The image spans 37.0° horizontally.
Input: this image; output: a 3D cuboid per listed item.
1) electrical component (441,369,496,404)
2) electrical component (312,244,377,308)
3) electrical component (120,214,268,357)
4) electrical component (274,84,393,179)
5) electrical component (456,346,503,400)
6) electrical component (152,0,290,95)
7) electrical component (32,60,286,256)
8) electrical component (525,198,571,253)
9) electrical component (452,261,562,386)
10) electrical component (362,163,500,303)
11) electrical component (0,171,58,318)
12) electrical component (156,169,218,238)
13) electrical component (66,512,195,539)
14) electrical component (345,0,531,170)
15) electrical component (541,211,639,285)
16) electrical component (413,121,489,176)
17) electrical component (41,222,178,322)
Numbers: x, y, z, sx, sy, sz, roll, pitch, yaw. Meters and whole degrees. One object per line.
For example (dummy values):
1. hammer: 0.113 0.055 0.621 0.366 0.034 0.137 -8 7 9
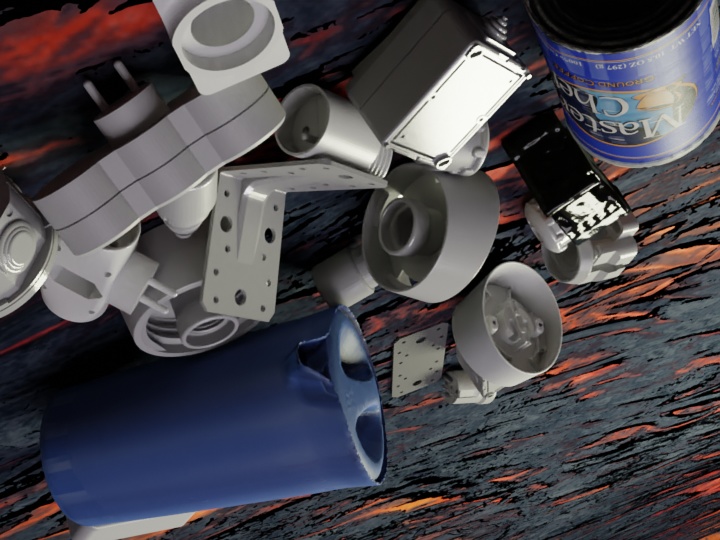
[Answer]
1. electrical component: 0.113 0.121 1.121 0.046 0.040 0.040 -1 145 -28
2. electrical component: 0.000 0.000 0.812 0.078 0.040 0.040 -30 152 11
3. electrical component: -0.111 0.018 0.733 0.108 0.060 0.108 -19 152 -10
4. electrical component: -0.009 -0.081 0.657 0.043 0.043 0.081 -39 149 26
5. electrical component: 0.143 0.068 1.034 0.096 0.061 0.061 -30 154 -8
6. electrical component: -0.071 -0.130 0.508 0.050 0.055 0.089 -24 153 -2
7. electrical component: -0.116 -0.075 0.572 0.138 0.052 0.073 -34 111 -1
8. electrical component: 0.167 -0.047 0.862 0.062 0.048 0.048 -33 152 2
9. electrical component: 0.132 0.051 0.952 0.099 0.099 0.064 1 150 -40
10. electrical component: 0.049 -0.027 0.748 0.064 0.099 0.099 9 138 -38
11. electrical component: -0.208 -0.016 0.575 0.080 0.080 0.051 -25 147 1
12. electrical component: -0.106 -0.046 0.646 0.040 0.040 0.078 -15 151 -18
13. electrical component: -0.200 0.188 0.945 0.113 0.078 0.057 -3 149 -35
14. electrical component: 0.047 -0.117 0.628 0.096 0.061 0.062 -47 146 23
15. electrical component: 0.193 -0.020 0.916 0.057 0.058 0.078 -12 151 -27
16. electrical component: 0.049 -0.086 0.699 0.062 0.048 0.048 0 145 -27
17. electrical component: -0.151 0.002 0.665 0.079 0.043 0.077 29 135 -7
